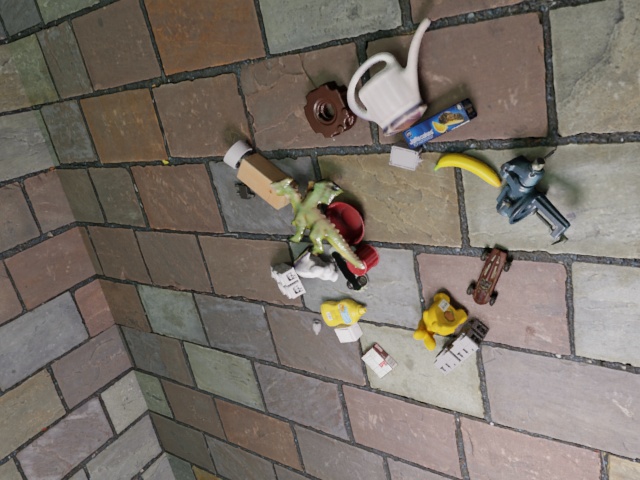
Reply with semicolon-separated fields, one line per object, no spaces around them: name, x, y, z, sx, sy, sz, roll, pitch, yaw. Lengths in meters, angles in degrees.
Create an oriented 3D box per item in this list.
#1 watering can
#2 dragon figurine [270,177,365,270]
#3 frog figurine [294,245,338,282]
watering can;0.220;-0.433;1.438;0.342;0.106;0.224;-32;93;44
dragon figurine;0.005;-0.087;1.721;0.412;0.124;0.238;26;119;17
frog figurine;-0.015;0.108;1.901;0.159;0.124;0.136;46;166;-4
